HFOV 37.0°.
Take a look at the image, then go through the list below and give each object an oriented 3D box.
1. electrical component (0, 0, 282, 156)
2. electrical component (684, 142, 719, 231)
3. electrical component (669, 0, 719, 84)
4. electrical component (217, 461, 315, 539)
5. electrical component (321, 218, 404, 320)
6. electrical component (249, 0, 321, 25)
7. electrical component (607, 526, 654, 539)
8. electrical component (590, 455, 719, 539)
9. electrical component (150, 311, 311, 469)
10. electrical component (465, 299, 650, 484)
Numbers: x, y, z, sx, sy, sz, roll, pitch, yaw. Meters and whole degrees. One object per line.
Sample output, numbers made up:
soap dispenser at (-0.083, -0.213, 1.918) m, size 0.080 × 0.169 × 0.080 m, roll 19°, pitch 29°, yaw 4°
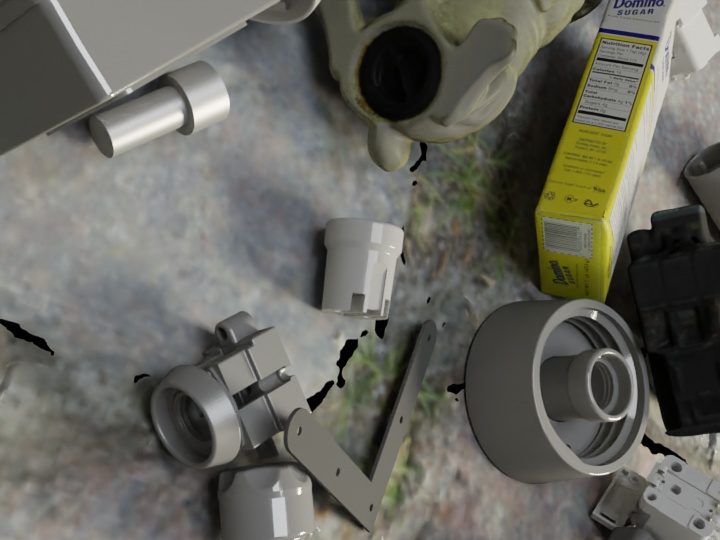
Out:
electrical component at (-0.103, -0.103, 0.444) m, size 0.109 × 0.109 × 0.056 m, roll -40°, pitch 109°, yaw -35°
electrical component at (0.277, -0.061, 0.770) m, size 0.077 × 0.044 × 0.079 m, roll 52°, pitch 55°, yaw -18°
electrical component at (0.217, -0.168, 0.747) m, size 0.081 × 0.042 × 0.063 m, roll -42°, pitch 110°, yaw -34°
electrical component at (-0.041, 0.119, 0.489) m, size 0.043 × 0.043 × 0.062 m, roll -1°, pitch 82°, yaw -38°
electrical component at (0.000, 0.000, 0.548) m, size 0.040 × 0.040 × 0.046 m, roll 13°, pitch 79°, yaw -35°
electrical component at (-0.049, -0.166, 0.507) m, size 0.099 × 0.099 × 0.064 m, roll 39°, pitch 67°, yaw -26°
electrical component at (0.162, 0.198, 0.623) m, size 0.057 × 0.058 × 0.078 m, roll -45°, pitch 109°, yaw -37°
electrical component at (0.185, 0.147, 0.638) m, size 0.081 × 0.063 × 0.042 m, roll 30°, pitch 55°, yaw 17°
electrical component at (-0.060, 0.059, 0.486) m, size 0.055 × 0.048 × 0.066 m, roll -28°, pitch 98°, yaw -45°
electrical component at (0.120, 0.067, 0.613) m, size 0.108 × 0.060 × 0.108 m, roll 8°, pitch 76°, yaw -36°
